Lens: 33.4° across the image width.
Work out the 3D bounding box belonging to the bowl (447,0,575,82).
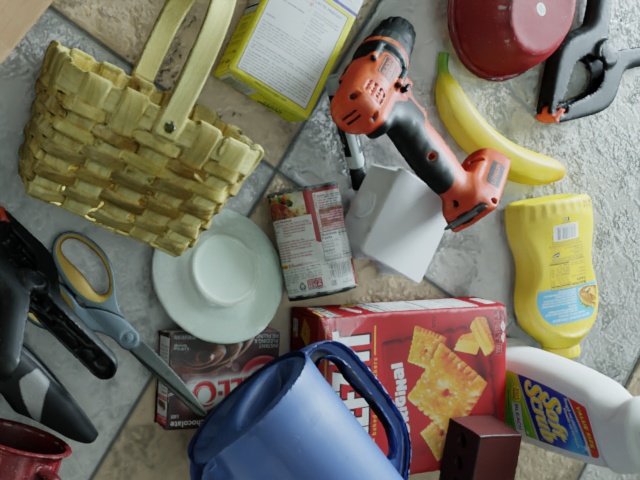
[{"bbox_3d":[0.206,-0.237,1.077,0.161,0.055,0.162,-12,112,-32],"label":"bowl"}]

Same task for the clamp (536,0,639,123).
[{"bbox_3d":[0.299,-0.213,1.156,0.209,0.036,0.164,-43,109,-17],"label":"clamp"}]

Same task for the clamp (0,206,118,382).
[{"bbox_3d":[-0.230,0.048,0.870,0.039,0.171,0.120,-36,147,19],"label":"clamp"}]

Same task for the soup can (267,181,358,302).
[{"bbox_3d":[-0.007,0.001,0.996,0.068,0.069,0.102,-12,91,-25],"label":"soup can"}]

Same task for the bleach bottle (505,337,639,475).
[{"bbox_3d":[0.250,0.161,1.034,0.068,0.251,0.102,-10,97,-25],"label":"bleach bottle"}]

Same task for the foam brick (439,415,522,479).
[{"bbox_3d":[0.153,0.213,1.024,0.051,0.053,0.078,4,99,-26],"label":"foam brick"}]

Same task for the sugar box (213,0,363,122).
[{"bbox_3d":[-0.020,-0.209,0.998,0.093,0.048,0.176,30,76,-25],"label":"sugar box"}]

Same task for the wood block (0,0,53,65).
[{"bbox_3d":[-0.288,-0.181,0.831,0.206,0.090,0.090,-54,132,-13],"label":"wood block"}]

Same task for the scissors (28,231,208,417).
[{"bbox_3d":[-0.187,0.089,0.926,0.096,0.016,0.202,-29,91,-13],"label":"scissors"}]

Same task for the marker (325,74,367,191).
[{"bbox_3d":[0.028,-0.101,1.029,0.020,0.020,0.121,-26,115,-23],"label":"marker"}]

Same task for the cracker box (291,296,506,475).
[{"bbox_3d":[0.080,0.145,1.051,0.213,0.072,0.164,-2,95,-26],"label":"cracker box"}]

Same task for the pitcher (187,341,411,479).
[{"bbox_3d":[0.016,0.217,0.930,0.149,0.145,0.242,-37,102,15],"label":"pitcher"}]

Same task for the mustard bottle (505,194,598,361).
[{"bbox_3d":[0.250,0.050,1.136,0.096,0.058,0.191,-10,97,-28],"label":"mustard bottle"}]

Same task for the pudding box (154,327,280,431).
[{"bbox_3d":[-0.094,0.126,0.984,0.113,0.039,0.090,1,92,-26],"label":"pudding box"}]

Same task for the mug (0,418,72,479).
[{"bbox_3d":[-0.252,0.203,0.873,0.093,0.117,0.081,19,89,-59],"label":"mug"}]

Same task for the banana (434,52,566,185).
[{"bbox_3d":[0.180,-0.107,1.105,0.197,0.037,0.069,41,76,-22],"label":"banana"}]

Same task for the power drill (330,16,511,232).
[{"bbox_3d":[0.099,-0.112,1.009,0.187,0.057,0.184,44,40,-14],"label":"power drill"}]
